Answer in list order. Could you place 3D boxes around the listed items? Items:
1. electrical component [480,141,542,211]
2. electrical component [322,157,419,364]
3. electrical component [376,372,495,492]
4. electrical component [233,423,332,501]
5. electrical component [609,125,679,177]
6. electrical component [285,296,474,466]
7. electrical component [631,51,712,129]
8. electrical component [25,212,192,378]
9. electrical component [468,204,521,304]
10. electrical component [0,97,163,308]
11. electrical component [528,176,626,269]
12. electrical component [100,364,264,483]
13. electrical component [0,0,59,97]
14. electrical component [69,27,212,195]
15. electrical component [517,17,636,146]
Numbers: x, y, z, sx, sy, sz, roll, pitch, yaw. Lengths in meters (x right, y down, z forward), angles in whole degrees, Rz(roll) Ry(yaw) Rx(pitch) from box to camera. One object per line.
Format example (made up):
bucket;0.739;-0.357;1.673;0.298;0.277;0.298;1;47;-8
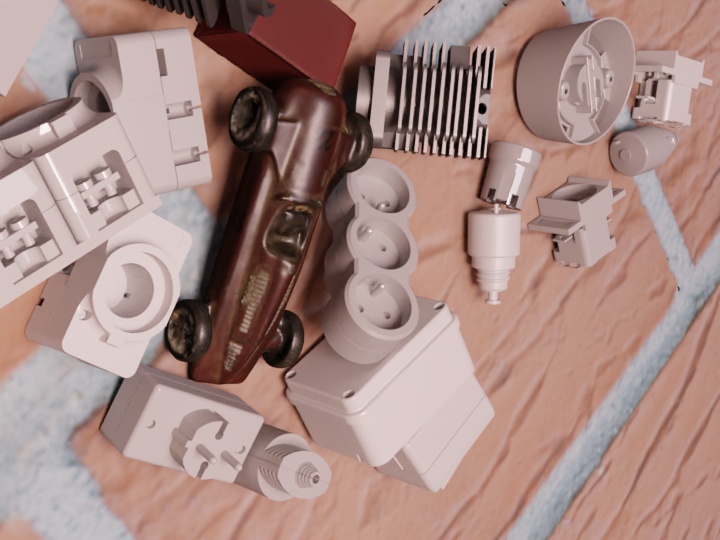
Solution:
electrical component;0.116;-0.073;0.835;0.040;0.040;0.046;17;89;-41
electrical component;0.000;0.000;0.719;0.052;0.073;0.138;14;56;-21
electrical component;0.052;0.107;0.787;0.096;0.062;0.061;-48;124;-26
electrical component;-0.053;0.123;0.684;0.043;0.081;0.043;-7;100;-41
electrical component;0.255;-0.108;0.951;0.078;0.040;0.040;-20;109;-38
electrical component;0.014;0.070;0.738;0.113;0.078;0.057;-42;124;-29
electrical component;0.272;-0.160;0.959;0.081;0.042;0.063;3;97;-41
electrical component;-0.140;0.010;0.610;0.050;0.056;0.089;32;75;-39
electrical component;0.103;-0.013;0.830;0.040;0.040;0.078;-7;100;-41
electrical component;-0.191;-0.025;0.537;0.150;0.089;0.061;-38;119;-31
electrical component;0.184;-0.039;0.897;0.081;0.042;0.063;-32;117;-33
electrical component;-0.097;0.100;0.641;0.083;0.076;0.047;25;92;-40
electrical component;-0.190;-0.193;0.536;0.105;0.060;0.186;35;73;-38
electrical component;-0.127;-0.089;0.612;0.056;0.050;0.089;-18;107;-39
electrical component;0.174;-0.149;0.858;0.099;0.064;0.099;-7;101;-40
